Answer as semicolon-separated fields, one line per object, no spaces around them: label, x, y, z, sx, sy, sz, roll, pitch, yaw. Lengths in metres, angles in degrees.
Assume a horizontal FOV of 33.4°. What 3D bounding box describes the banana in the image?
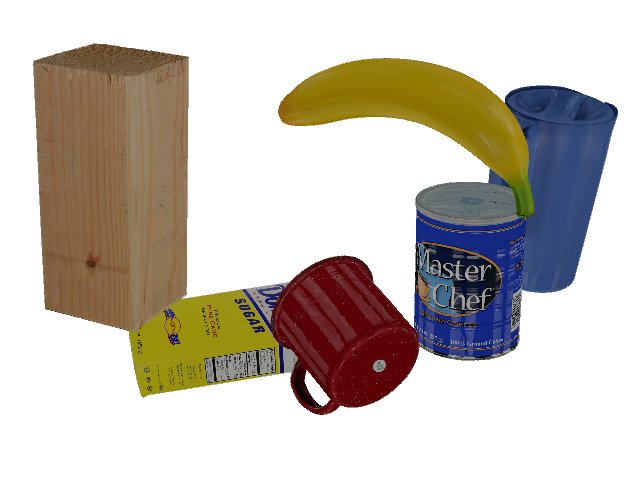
banana;0.053;-0.079;0.665;0.198;0.070;0.037;26;10;34

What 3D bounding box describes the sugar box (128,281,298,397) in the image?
sugar box;-0.090;0.090;1.009;0.176;0.048;0.093;-11;36;-8

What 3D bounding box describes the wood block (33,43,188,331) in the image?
wood block;-0.166;-0.045;0.858;0.091;0.206;0.090;12;23;20

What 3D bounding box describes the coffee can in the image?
coffee can;0.139;0.027;1.000;0.103;0.140;0.103;-1;21;0

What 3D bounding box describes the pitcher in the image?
pitcher;0.271;-0.059;1.317;0.149;0.243;0.145;5;27;1

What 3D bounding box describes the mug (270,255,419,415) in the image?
mug;0.015;0.082;0.815;0.093;0.117;0.082;14;25;-44
